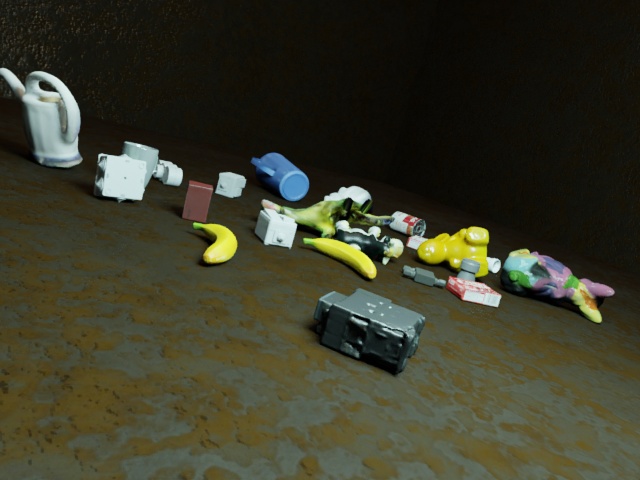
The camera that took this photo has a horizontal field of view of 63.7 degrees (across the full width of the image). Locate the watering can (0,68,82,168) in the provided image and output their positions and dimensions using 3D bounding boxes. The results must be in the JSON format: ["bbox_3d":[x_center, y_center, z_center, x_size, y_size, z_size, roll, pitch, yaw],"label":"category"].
[{"bbox_3d":[-0.680,-0.301,1.256,0.350,0.220,0.105,22,29,33],"label":"watering can"}]

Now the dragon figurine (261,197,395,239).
[{"bbox_3d":[0.004,-0.068,1.355,0.244,0.122,0.410,14,7,35],"label":"dragon figurine"}]

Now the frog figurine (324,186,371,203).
[{"bbox_3d":[0.086,-0.130,1.701,0.158,0.121,0.140,23,25,-29],"label":"frog figurine"}]
